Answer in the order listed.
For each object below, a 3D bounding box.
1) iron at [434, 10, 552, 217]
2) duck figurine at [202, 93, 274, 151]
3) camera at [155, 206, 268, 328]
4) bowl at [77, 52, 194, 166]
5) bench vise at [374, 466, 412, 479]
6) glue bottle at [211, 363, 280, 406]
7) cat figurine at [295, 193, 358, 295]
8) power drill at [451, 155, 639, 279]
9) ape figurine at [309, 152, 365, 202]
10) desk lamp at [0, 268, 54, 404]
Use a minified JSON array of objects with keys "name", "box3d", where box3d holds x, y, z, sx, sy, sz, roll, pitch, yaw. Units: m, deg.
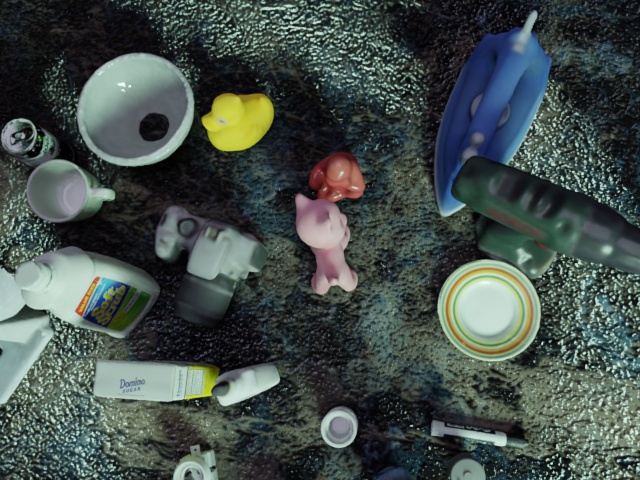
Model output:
[{"name":"iron","box3d":[0.217,-0.160,0.739,0.118,0.141,0.258,23,83,10]},{"name":"duck figurine","box3d":[-0.118,-0.177,0.804,0.104,0.086,0.077,-29,78,0]},{"name":"camera","box3d":[-0.159,0.038,0.761,0.143,0.101,0.137,19,82,9]},{"name":"bowl","box3d":[-0.253,-0.177,0.823,0.167,0.075,0.167,-1,79,6]},{"name":"bench vise","box3d":[0.127,0.356,0.613,0.121,0.220,0.207,-44,78,-3]},{"name":"glue bottle","box3d":[-0.100,0.176,0.693,0.078,0.173,0.037,-23,78,1]},{"name":"cat figurine","box3d":[0.007,0.003,0.742,0.067,0.118,0.128,-12,78,4]},{"name":"power drill","box3d":[0.260,-0.014,0.673,0.229,0.208,0.076,29,84,10]},{"name":"ape figurine","box3d":[0.025,-0.088,0.770,0.077,0.092,0.076,29,84,10]},{"name":"desk lamp","box3d":[-0.434,0.107,0.718,0.117,0.213,0.203,30,84,11]}]
